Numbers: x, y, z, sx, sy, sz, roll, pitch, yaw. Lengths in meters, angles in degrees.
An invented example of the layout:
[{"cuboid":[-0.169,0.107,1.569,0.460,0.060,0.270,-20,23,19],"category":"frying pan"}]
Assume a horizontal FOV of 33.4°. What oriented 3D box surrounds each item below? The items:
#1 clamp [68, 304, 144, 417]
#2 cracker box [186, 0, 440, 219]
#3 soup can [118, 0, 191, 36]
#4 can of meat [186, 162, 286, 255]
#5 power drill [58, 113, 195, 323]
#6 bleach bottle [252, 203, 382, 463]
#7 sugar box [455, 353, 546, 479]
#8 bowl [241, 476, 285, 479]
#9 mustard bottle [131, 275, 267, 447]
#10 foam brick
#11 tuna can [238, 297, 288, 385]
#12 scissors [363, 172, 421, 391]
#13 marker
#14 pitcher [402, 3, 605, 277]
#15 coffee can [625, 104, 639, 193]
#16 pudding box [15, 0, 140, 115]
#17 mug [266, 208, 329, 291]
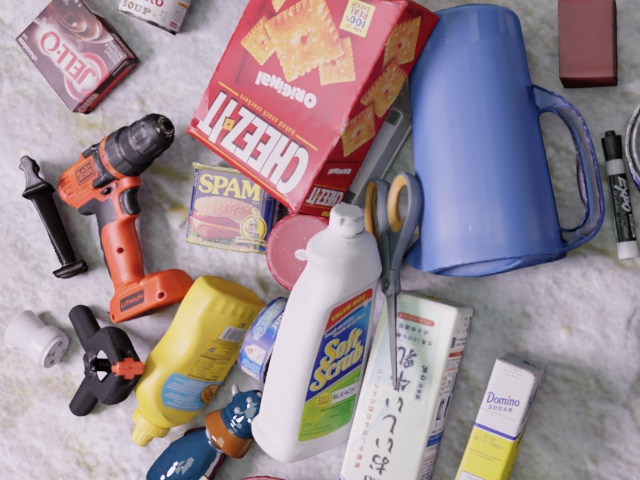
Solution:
[{"cuboid":[-0.227,0.138,1.103,0.172,0.039,0.120,13,107,61],"category":"clamp"},{"cuboid":[-0.013,-0.153,0.994,0.164,0.072,0.214,37,106,31],"category":"cracker box"},{"cuboid":[-0.164,-0.275,1.123,0.068,0.068,0.102,25,96,17],"category":"soup can"},{"cuboid":[-0.085,-0.032,1.095,0.102,0.057,0.084,10,94,18],"category":"can of meat"},{"cuboid":[-0.188,-0.020,1.099,0.185,0.057,0.188,-26,79,44],"category":"power drill"},{"cuboid":[0.001,0.084,0.989,0.068,0.102,0.251,39,131,42],"category":"bleach bottle"},{"cuboid":[0.161,0.195,0.990,0.048,0.093,0.176,22,95,16],"category":"sugar box"},{"cuboid":[-0.046,0.313,1.070,0.162,0.055,0.162,-1,88,17],"category":"bowl"},{"cuboid":[-0.135,0.130,1.084,0.058,0.096,0.192,40,101,34],"category":"mustard bottle"},{"cuboid":[0.251,-0.184,0.996,0.051,0.053,0.078,-1,87,17],"category":"foam brick"},{"cuboid":[-0.045,0.100,1.062,0.034,0.086,0.086,29,97,18],"category":"tuna can"},{"cuboid":[0.073,0.026,0.970,0.096,0.016,0.202,-47,45,52],"category":"scissors"},{"cuboid":[0.281,-0.043,0.999,0.020,0.020,0.121,-9,85,17],"category":"marker"},{"cuboid":[0.156,-0.090,0.987,0.149,0.145,0.243,-3,82,-24],"category":"pitcher"},{"cuboid":[0.319,-0.077,0.925,0.103,0.140,0.103,-1,88,17],"category":"coffee can"},{"cuboid":[-0.265,-0.207,1.167,0.090,0.039,0.113,-42,77,12],"category":"pudding box"},{"cuboid":[-0.007,0.001,1.055,0.093,0.081,0.117,-17,83,16],"category":"mug"}]
